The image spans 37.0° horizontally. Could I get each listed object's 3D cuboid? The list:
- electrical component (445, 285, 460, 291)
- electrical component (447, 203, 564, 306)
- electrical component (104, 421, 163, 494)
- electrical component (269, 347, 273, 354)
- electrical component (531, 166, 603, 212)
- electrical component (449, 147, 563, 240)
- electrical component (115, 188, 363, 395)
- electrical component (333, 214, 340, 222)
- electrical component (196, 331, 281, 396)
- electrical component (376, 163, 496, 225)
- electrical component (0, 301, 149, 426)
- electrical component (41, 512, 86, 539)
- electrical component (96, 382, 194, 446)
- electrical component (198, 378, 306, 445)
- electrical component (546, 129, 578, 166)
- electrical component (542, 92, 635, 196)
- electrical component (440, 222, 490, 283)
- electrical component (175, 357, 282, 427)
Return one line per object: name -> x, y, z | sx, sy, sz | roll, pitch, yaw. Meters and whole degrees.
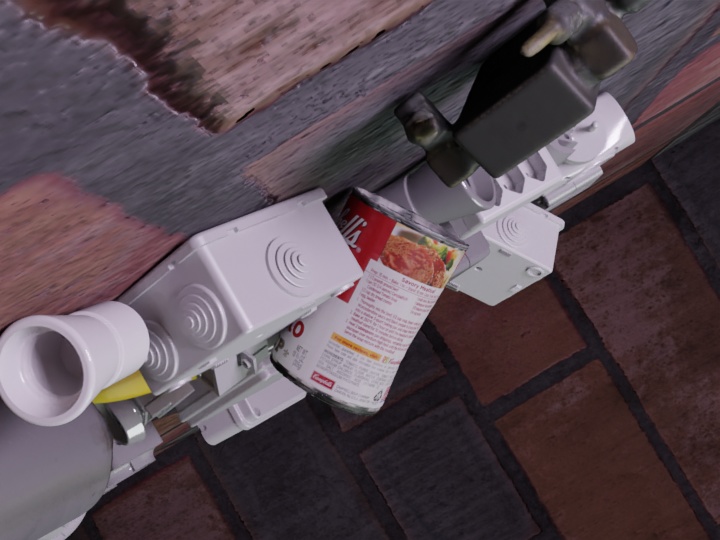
electrical component -> 0.047, 0.001, 0.899 | 0.077, 0.079, 0.044 | -5, 118, -79
electrical component -> 0.096, -0.020, 0.838 | 0.100, 0.100, 0.048 | -37, -148, 55
electrical component -> -0.254, 0.175, 0.924 | 0.105, 0.060, 0.186 | -27, 174, -39
electrical component -> -0.067, 0.030, 0.658 | 0.040, 0.046, 0.040 | -31, 175, -3
electrical component -> 0.150, -0.077, 0.855 | 0.056, 0.050, 0.089 | -31, 175, 2
electrical component -> 0.077, -0.052, 0.683 | 0.066, 0.047, 0.077 | -29, 175, -21
electrical component -> -0.058, 0.011, 0.506 | 0.100, 0.048, 0.100 | -34, 175, 42
electrical component -> -0.001, -0.001, 0.620 | 0.044, 0.065, 0.044 | -49, -178, 2
electrical component -> -0.072, 0.030, 0.588 | 0.055, 0.066, 0.048 | -37, 143, -30
electrical component -> 0.039, -0.041, 0.611 | 0.065, 0.044, 0.044 | -28, 177, 29
electrical component -> -0.116, 0.035, 0.447 | 0.044, 0.044, 0.065 | -32, 180, 16
electrical component -> -0.207, 0.132, 0.656 | 0.080, 0.080, 0.051 | -30, 170, -13
electrical component -> -0.155, 0.091, 0.761 | 0.055, 0.048, 0.066 | -37, 179, -32
electrical component -> -0.102, 0.099, 0.963 | 0.057, 0.078, 0.113 | -30, 176, 27
electrical component -> 0.115, -0.078, 0.708 | 0.040, 0.040, 0.046 | -26, 168, -45
electrical component -> 0.155, -0.092, 0.767 | 0.077, 0.044, 0.079 | -31, 176, 3
electrical component -> 0.041, -0.014, 0.770 | 0.061, 0.061, 0.096 | -28, 174, -31
electrical component -> -0.081, 0.060, 0.815 | 0.109, 0.056, 0.109 | -35, 174, 39
